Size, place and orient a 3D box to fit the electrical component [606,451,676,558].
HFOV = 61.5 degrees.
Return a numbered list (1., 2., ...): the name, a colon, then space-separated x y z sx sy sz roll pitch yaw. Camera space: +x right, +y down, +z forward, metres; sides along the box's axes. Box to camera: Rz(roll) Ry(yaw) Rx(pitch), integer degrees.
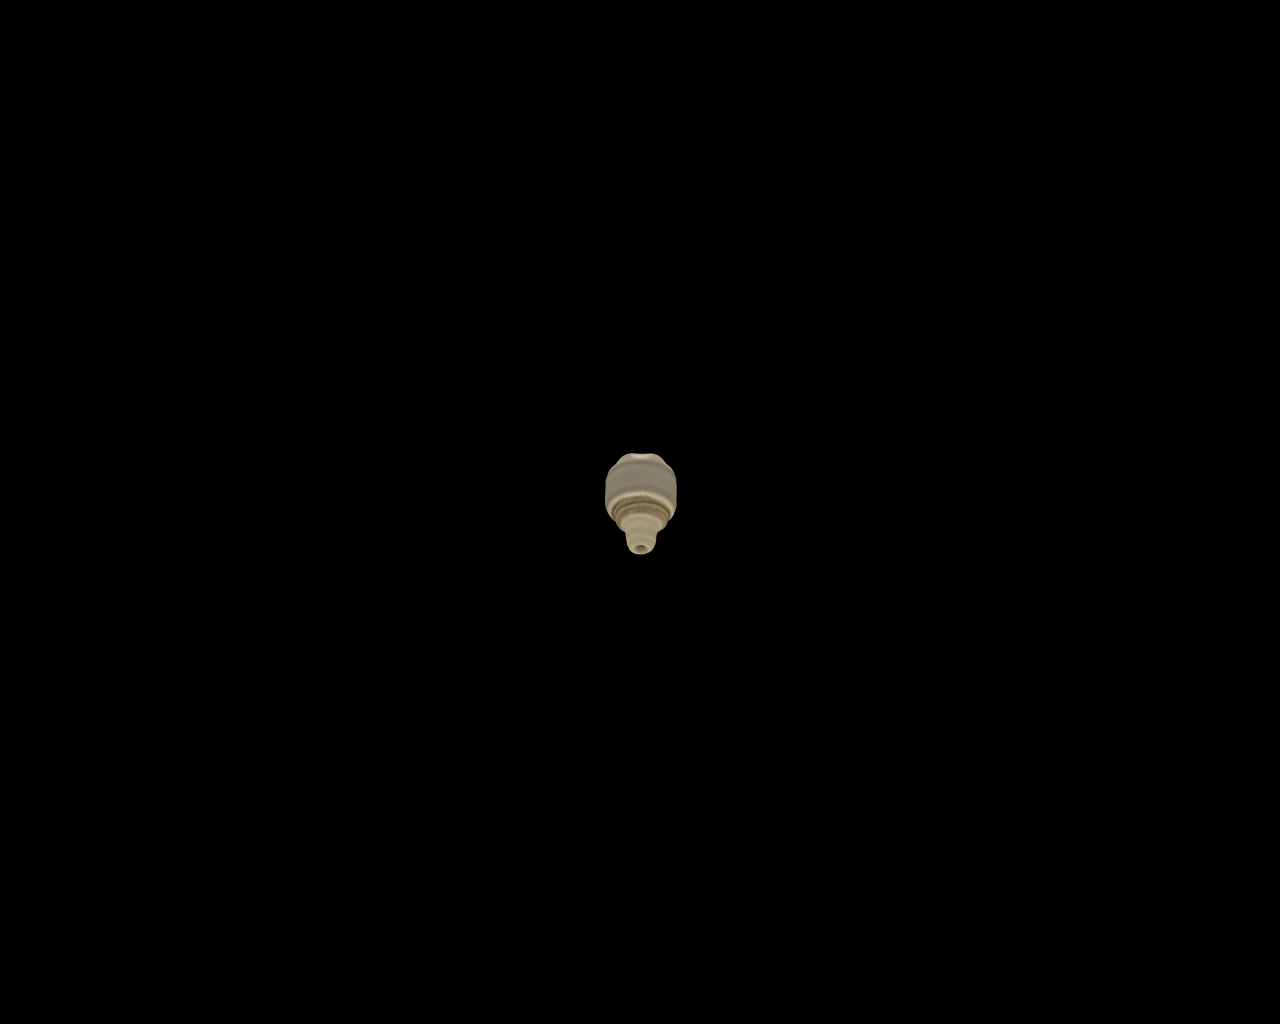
1. electrical component: 0.001 -0.003 0.650 0.043 0.062 0.043 0 -35 0
